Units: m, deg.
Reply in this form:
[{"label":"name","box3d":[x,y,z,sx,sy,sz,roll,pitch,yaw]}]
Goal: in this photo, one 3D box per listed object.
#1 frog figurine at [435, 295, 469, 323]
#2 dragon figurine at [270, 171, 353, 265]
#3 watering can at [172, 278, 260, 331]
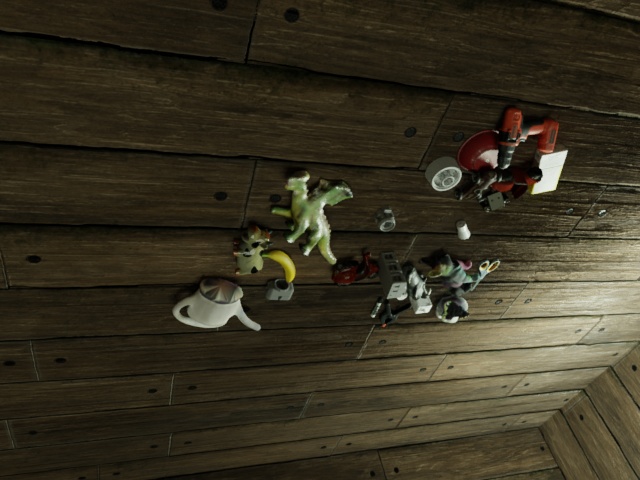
[{"label":"frog figurine","box3d":[0.566,0.298,2.229,0.137,0.123,0.159,-31,173,3]},{"label":"dragon figurine","box3d":[0.005,-0.081,1.618,0.241,0.125,0.405,-41,135,13]},{"label":"watering can","box3d":[-0.340,0.240,1.832,0.346,0.106,0.220,12,129,-28]}]
